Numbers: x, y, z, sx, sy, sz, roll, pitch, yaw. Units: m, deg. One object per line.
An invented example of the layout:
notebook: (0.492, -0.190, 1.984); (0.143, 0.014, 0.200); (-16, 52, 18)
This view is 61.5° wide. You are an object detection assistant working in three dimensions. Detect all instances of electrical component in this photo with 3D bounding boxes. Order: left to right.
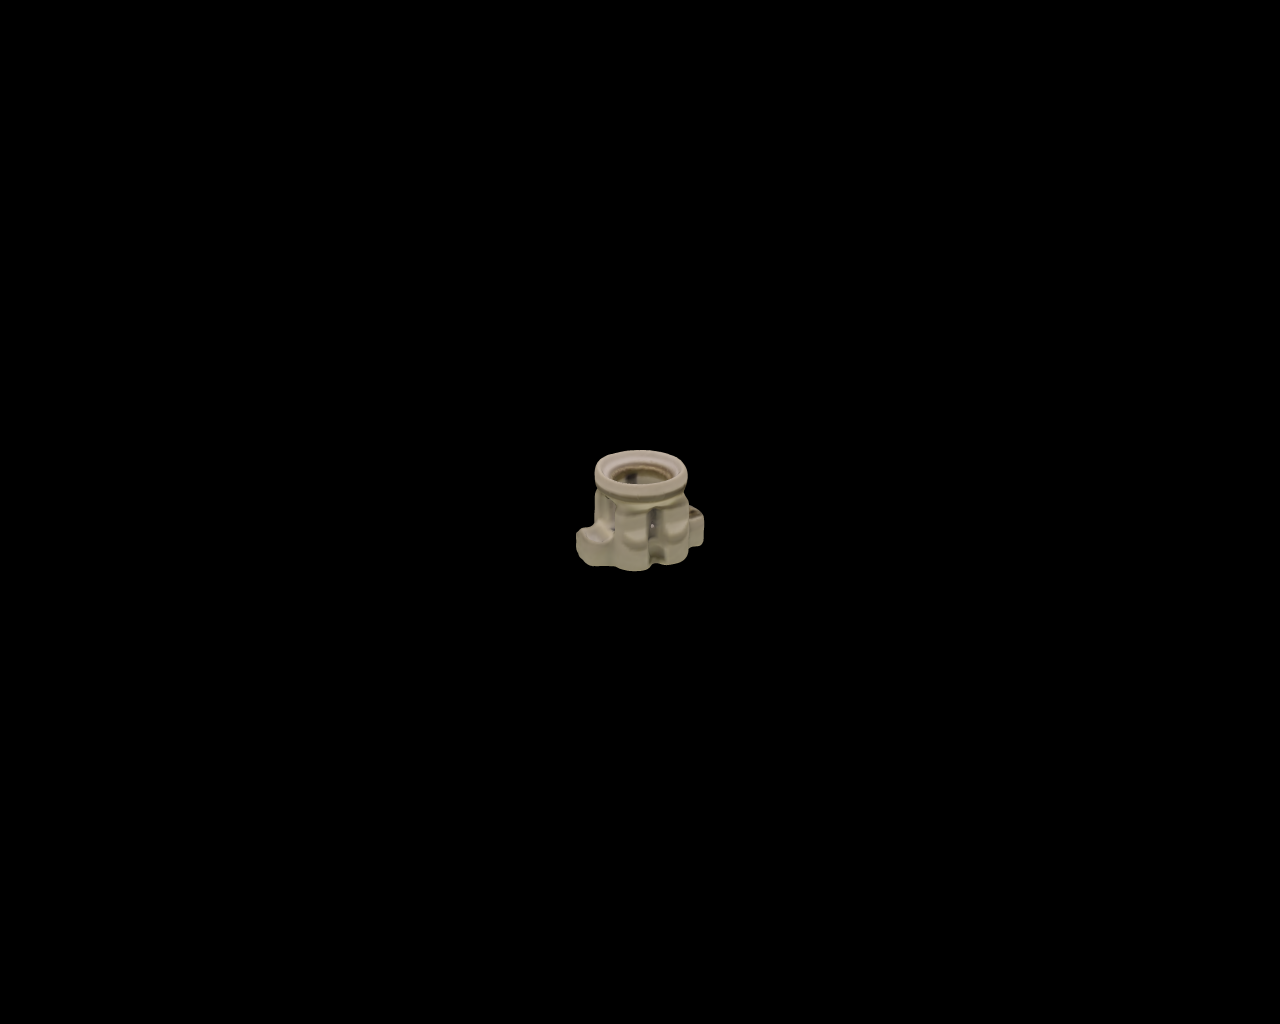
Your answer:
electrical component: (0.001, -0.003, 0.650); (0.078, 0.056, 0.058); (-10, 28, -20)
